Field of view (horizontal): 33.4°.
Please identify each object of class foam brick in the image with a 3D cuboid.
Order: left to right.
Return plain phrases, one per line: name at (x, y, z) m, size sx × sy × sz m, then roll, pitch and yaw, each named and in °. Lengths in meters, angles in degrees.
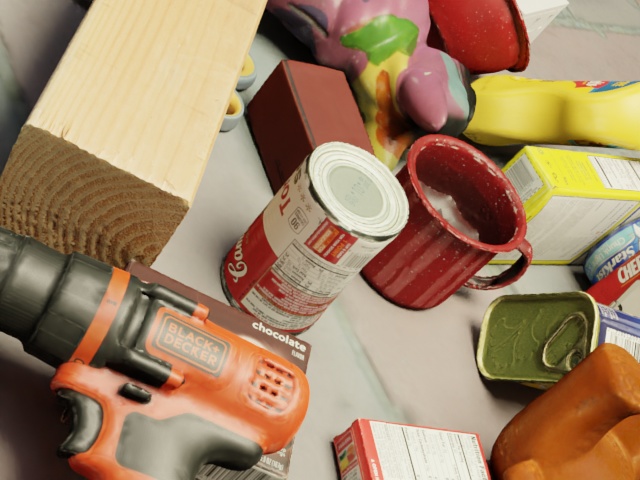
foam brick at (-0.007, -0.071, 0.710) m, size 0.051 × 0.053 × 0.078 m, roll 2°, pitch 58°, yaw -37°

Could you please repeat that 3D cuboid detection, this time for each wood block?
wood block at (-0.101, -0.088, 0.608) m, size 0.090 × 0.090 × 0.206 m, roll 27°, pitch 47°, yaw -14°

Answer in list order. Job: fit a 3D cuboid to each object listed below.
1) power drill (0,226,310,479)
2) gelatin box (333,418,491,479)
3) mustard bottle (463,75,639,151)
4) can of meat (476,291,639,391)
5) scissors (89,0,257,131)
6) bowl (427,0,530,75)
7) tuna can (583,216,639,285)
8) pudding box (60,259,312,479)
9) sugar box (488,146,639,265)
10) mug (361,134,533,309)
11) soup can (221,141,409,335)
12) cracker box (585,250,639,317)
power drill at (-0.105, 0.097, 0.443) m, size 0.184 × 0.057 × 0.187 m, roll 27°, pitch 58°, yaw -14°
gelatin box at (0.056, 0.141, 0.590) m, size 0.089 × 0.030 × 0.073 m, roll 13°, pitch 46°, yaw -30°
mustard bottle at (0.210, -0.096, 0.814) m, size 0.096 × 0.192 × 0.058 m, roll -7°, pitch 102°, yaw -50°
can of meat at (0.167, 0.072, 0.688) m, size 0.083 × 0.102 × 0.057 m, roll 19°, pitch 76°, yaw -29°
scissors at (-0.119, -0.154, 0.725) m, size 0.202 × 0.016 × 0.096 m, roll 45°, pitch 38°, yaw 4°
bowl at (0.102, -0.192, 0.870) m, size 0.055 × 0.162 × 0.162 m, roll -33°, pitch 85°, yaw -4°
tuna can at (0.245, 0.014, 0.814) m, size 0.085 × 0.086 × 0.034 m, roll 0°, pitch 54°, yaw -39°
pudding box at (-0.065, 0.072, 0.546) m, size 0.113 × 0.039 × 0.090 m, roll 28°, pitch 42°, yaw -15°
sugar box at (0.191, -0.022, 0.798) m, size 0.175 × 0.093 × 0.048 m, roll -1°, pitch 56°, yaw -40°
mug at (0.084, -0.003, 0.701) m, size 0.117 × 0.082 × 0.093 m, roll 26°, pitch 42°, yaw -18°
soup can at (-0.004, 0.001, 0.611) m, size 0.068 × 0.102 × 0.068 m, roll 21°, pitch 44°, yaw -23°
cracker box at (0.255, 0.099, 0.684) m, size 0.072 × 0.164 × 0.213 m, roll 19°, pitch 45°, yaw -28°
